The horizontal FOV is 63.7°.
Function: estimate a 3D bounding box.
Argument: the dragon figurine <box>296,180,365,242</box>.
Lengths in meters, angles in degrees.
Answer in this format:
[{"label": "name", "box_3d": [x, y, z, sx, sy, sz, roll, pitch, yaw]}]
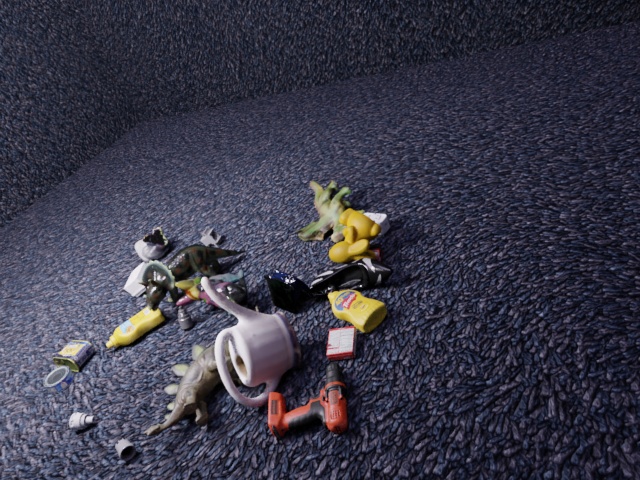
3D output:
[{"label": "dragon figurine", "box_3d": [0.006, -0.096, 1.899, 0.245, 0.120, 0.414, -41, 35, -16]}]

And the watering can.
[{"label": "watering can", "box_3d": [-0.172, 0.241, 1.318, 0.226, 0.349, 0.103, -13, -7, -38]}]

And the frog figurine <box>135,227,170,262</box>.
[{"label": "frog figurine", "box_3d": [-0.698, 0.037, 2.123, 0.156, 0.122, 0.141, -44, 25, 37]}]
